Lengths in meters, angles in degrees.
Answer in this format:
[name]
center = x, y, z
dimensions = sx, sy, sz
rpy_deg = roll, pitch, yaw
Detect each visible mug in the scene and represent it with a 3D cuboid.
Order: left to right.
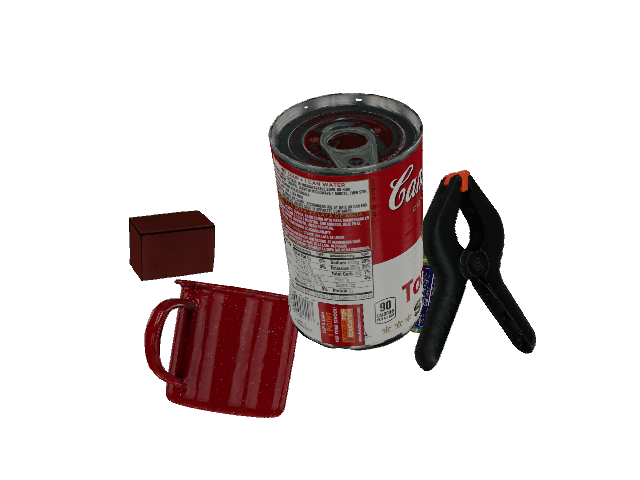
[mug]
center = -0.067, 0.071, 0.713
dimensions = 0.093, 0.081, 0.117
rpy_deg = 4, -7, 44

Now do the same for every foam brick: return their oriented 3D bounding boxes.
[foam brick]
center = -0.152, 0.004, 1.086
dimensions = 0.078, 0.051, 0.053
rpy_deg = -7, 22, -22

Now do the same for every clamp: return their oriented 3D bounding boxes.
[clamp]
center = 0.118, 0.029, 0.914
dimensions = 0.120, 0.171, 0.039
rpy_deg = -16, 0, -33

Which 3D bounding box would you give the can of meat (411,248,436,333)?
[can of meat]
center = 0.103, 0.043, 1.148
dimensions = 0.057, 0.084, 0.102
rpy_deg = 6, 17, -5

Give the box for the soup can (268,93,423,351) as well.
[soup can]
center = 0.014, -0.008, 0.496
dimensions = 0.068, 0.102, 0.068
rpy_deg = -3, 35, 2
